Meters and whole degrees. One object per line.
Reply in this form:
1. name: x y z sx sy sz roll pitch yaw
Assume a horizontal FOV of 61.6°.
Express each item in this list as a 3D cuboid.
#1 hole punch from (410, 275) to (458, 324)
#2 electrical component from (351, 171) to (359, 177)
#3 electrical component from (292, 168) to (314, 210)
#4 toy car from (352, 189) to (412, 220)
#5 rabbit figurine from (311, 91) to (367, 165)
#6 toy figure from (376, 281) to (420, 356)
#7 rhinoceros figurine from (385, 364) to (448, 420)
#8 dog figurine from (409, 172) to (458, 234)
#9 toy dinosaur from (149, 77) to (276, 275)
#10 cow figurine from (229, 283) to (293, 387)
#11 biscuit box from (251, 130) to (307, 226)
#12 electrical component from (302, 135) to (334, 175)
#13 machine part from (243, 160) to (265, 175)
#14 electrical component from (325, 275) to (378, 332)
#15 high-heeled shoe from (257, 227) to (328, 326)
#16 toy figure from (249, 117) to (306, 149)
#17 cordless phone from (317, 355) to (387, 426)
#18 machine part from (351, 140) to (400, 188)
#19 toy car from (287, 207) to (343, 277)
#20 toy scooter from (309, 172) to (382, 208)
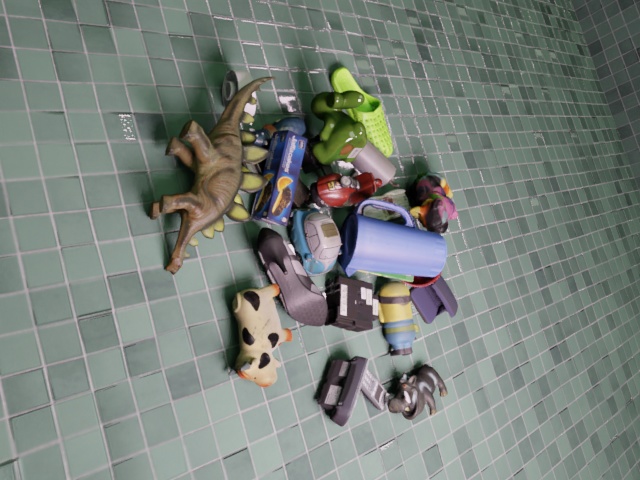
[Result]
1. hole punch: 0.314 0.145 1.421 0.142 0.092 0.116 55 47 -5
2. electrical component: 0.085 -0.133 1.376 0.063 0.021 0.094 48 53 -15
3. electrical component: -0.053 -0.118 1.247 0.102 0.045 0.078 50 50 -14
4. toy car: 0.161 -0.082 1.396 0.202 0.056 0.073 -20 88 -41
5. rabbit figurine: 0.031 -0.282 1.258 0.121 0.159 0.170 -16 68 -32
6. toy figure: 0.191 0.189 1.306 0.082 0.089 0.180 5 70 -45
7. rhinoceros figurine: 0.229 0.361 1.274 0.190 0.073 0.112 -23 95 -48
8. dog figurine: 0.289 -0.101 1.410 0.219 0.108 0.191 7 64 -69
9. toy dinosaur: -0.206 -0.151 1.078 0.198 0.105 0.471 23 77 -34
10. cow figurine: -0.125 0.191 1.059 0.127 0.085 0.195 -6 75 -37
11. biscuit box: -0.088 -0.136 1.174 0.062 0.059 0.202 19 81 -43
12. electrical component: -0.005 -0.192 1.308 0.075 0.048 0.119 -33 97 -40
13. machine part: -0.124 -0.169 1.215 0.139 0.039 0.084 -24 87 -39
14. electrical component: 0.077 0.152 1.250 0.134 0.058 0.115 18 66 -33
15. high-heeled shoe: -0.063 0.082 1.162 0.086 0.145 0.248 -30 134 -4
16. toy figure: -0.100 -0.243 1.245 0.154 0.064 0.057 -29 131 -36
17. cordless phone: 0.088 0.353 1.185 0.184 0.089 0.146 52 48 -37
18. machine part: 0.116 -0.216 1.394 0.243 0.079 0.079 38 55 -22
19. toy car: -0.002 -0.004 1.212 0.109 0.103 0.161 -9 82 -41
20. toy scooter: 0.067 -0.119 1.249 0.184 0.135 0.075 3 71 -62
